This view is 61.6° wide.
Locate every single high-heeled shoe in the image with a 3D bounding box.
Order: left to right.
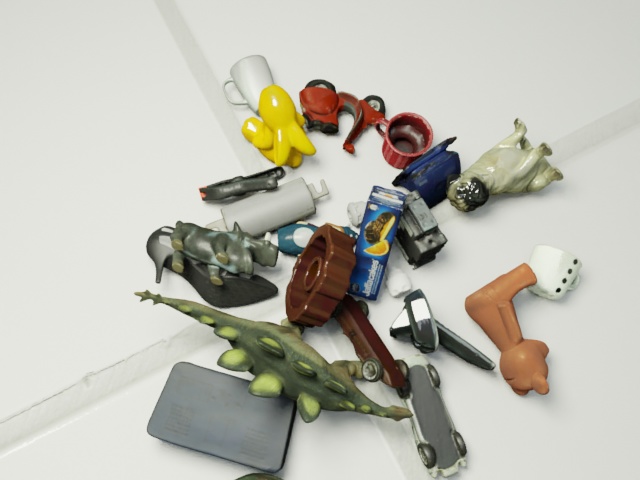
[{"bbox_3d":[-0.202,0.042,1.009,0.249,0.086,0.145,10,41,-13],"label":"high-heeled shoe"}]

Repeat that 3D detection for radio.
[{"bbox_3d":[-0.158,0.295,0.904,0.230,0.073,0.131,15,71,4],"label":"radio"}]

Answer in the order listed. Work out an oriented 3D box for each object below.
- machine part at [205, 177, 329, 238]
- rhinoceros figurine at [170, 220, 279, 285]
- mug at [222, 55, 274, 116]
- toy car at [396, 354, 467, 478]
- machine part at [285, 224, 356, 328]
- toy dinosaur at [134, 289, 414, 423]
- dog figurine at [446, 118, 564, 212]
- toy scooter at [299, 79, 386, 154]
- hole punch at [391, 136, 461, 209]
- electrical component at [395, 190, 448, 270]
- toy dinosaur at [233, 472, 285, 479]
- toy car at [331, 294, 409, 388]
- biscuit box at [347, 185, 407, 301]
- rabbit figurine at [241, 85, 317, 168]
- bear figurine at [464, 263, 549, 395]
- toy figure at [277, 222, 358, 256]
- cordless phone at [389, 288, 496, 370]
[{"bbox_3d":[-0.098,-0.054,1.021,0.243,0.079,0.079,-22,72,-8],"label":"machine part"},{"bbox_3d":[-0.168,0.017,0.935,0.190,0.073,0.112,11,37,1],"label":"rhinoceros figurine"},{"bbox_3d":[-0.141,-0.311,1.110,0.109,0.081,0.107,-24,80,-12],"label":"mug"},{"bbox_3d":[0.183,0.294,0.908,0.073,0.056,0.202,-15,72,-11],"label":"toy car"},{"bbox_3d":[0.000,0.064,0.922,0.056,0.179,0.179,25,71,-18],"label":"machine part"},{"bbox_3d":[-0.070,0.185,0.865,0.472,0.198,0.105,23,91,8],"label":"toy dinosaur"},{"bbox_3d":[0.339,-0.109,1.018,0.190,0.172,0.121,-39,41,12],"label":"dog figurine"},{"bbox_3d":[0.037,-0.245,1.088,0.184,0.075,0.135,15,73,1],"label":"toy scooter"},{"bbox_3d":[0.210,-0.118,1.023,0.142,0.115,0.092,-32,82,-9],"label":"hole punch"},{"bbox_3d":[0.173,-0.020,0.974,0.058,0.134,0.115,-27,74,-10],"label":"electrical component"},{"bbox_3d":[-0.073,0.440,0.834,0.405,0.131,0.192,25,61,13],"label":"toy dinosaur"},{"bbox_3d":[0.075,0.171,0.912,0.053,0.089,0.202,-48,52,20],"label":"toy car"},{"bbox_3d":[0.095,0.009,0.936,0.063,0.202,0.059,16,35,7],"label":"biscuit box"},{"bbox_3d":[-0.082,-0.214,1.027,0.122,0.173,0.162,-20,68,-10],"label":"rabbit figurine"},{"bbox_3d":[0.341,0.158,0.920,0.132,0.120,0.196,-30,75,-13],"label":"bear figurine"},{"bbox_3d":[-0.002,-0.001,1.014,0.155,0.058,0.064,-3,109,-2],"label":"toy figure"},{"bbox_3d":[0.213,0.166,0.900,0.184,0.146,0.088,31,81,14],"label":"cordless phone"}]
